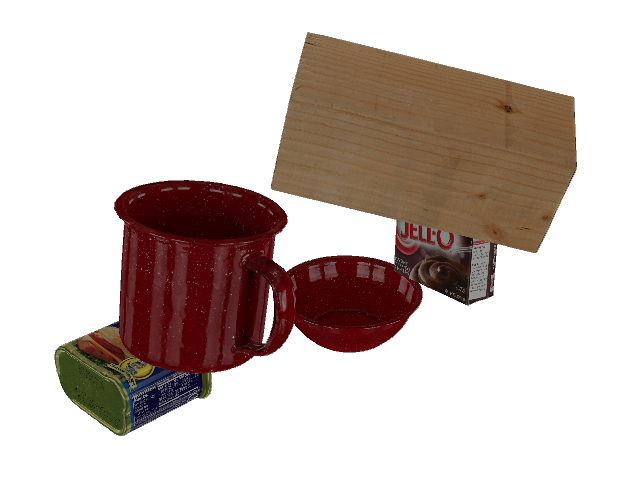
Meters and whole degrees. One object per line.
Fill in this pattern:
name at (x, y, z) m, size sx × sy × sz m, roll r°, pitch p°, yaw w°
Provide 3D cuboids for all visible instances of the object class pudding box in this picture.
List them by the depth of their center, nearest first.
pudding box at (0.118, 0.000, 1.015) m, size 0.039 × 0.090 × 0.114 m, roll -13°, pitch 23°, yaw -35°

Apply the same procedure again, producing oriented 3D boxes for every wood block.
wood block at (0.076, -0.073, 0.796) m, size 0.206 × 0.090 × 0.090 m, roll 14°, pitch 45°, yaw -1°

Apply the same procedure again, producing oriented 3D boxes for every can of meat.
can of meat at (-0.153, 0.105, 0.863) m, size 0.102 × 0.057 × 0.083 m, roll 24°, pitch 34°, yaw 39°

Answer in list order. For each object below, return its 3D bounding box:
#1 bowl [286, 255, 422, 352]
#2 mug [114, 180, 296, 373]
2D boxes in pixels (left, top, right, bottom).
bowl at (0.031, 0.077, 1.184) m, size 0.162 × 0.055 × 0.162 m, roll 0°, pitch 28°, yaw 0°
mug at (-0.059, 0.024, 0.583) m, size 0.117 × 0.081 × 0.093 m, roll 22°, pitch 26°, yaw 33°
